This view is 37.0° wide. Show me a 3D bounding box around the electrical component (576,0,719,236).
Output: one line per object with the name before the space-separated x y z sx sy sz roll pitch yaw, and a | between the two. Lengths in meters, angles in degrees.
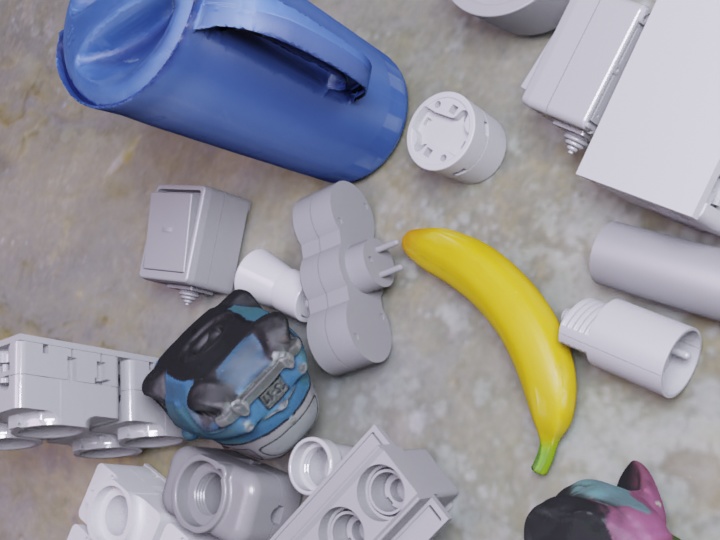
electrical component | 0.205 -0.102 0.620 0.089 0.062 0.150 31 98 49

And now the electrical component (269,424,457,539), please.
electrical component | 0.003 0.172 0.712 0.121 0.063 0.078 -50 62 18

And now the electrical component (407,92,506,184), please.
electrical component | 0.068 -0.089 0.742 0.055 0.047 0.055 -11 72 37

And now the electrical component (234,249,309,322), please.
electrical component | -0.058 0.014 0.822 0.065 0.044 0.044 23 93 35

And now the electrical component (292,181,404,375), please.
electrical component | 0.000 0.000 0.770 0.074 0.052 0.138 -21 67 33

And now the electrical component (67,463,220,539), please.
electrical component | -0.154 0.238 0.827 0.186 0.060 0.105 27 96 40

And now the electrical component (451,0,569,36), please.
electrical component | 0.115 -0.211 0.727 0.108 0.060 0.108 -11 72 37

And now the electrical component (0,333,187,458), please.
electrical component | -0.215 0.103 0.828 0.105 0.186 0.060 -18 68 34

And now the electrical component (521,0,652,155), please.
electrical component | 0.147 -0.120 0.677 0.061 0.062 0.096 31 99 39

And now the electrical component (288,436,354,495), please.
electrical component | -0.021 0.139 0.755 0.040 0.046 0.040 -11 72 37

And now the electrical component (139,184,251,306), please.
electrical component | -0.140 -0.020 0.882 0.062 0.061 0.096 5 82 40

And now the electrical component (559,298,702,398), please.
electrical component | 0.156 0.041 0.640 0.081 0.043 0.043 24 94 40

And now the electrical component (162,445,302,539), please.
electrical component | -0.100 0.168 0.802 0.095 0.059 0.053 13 87 40
